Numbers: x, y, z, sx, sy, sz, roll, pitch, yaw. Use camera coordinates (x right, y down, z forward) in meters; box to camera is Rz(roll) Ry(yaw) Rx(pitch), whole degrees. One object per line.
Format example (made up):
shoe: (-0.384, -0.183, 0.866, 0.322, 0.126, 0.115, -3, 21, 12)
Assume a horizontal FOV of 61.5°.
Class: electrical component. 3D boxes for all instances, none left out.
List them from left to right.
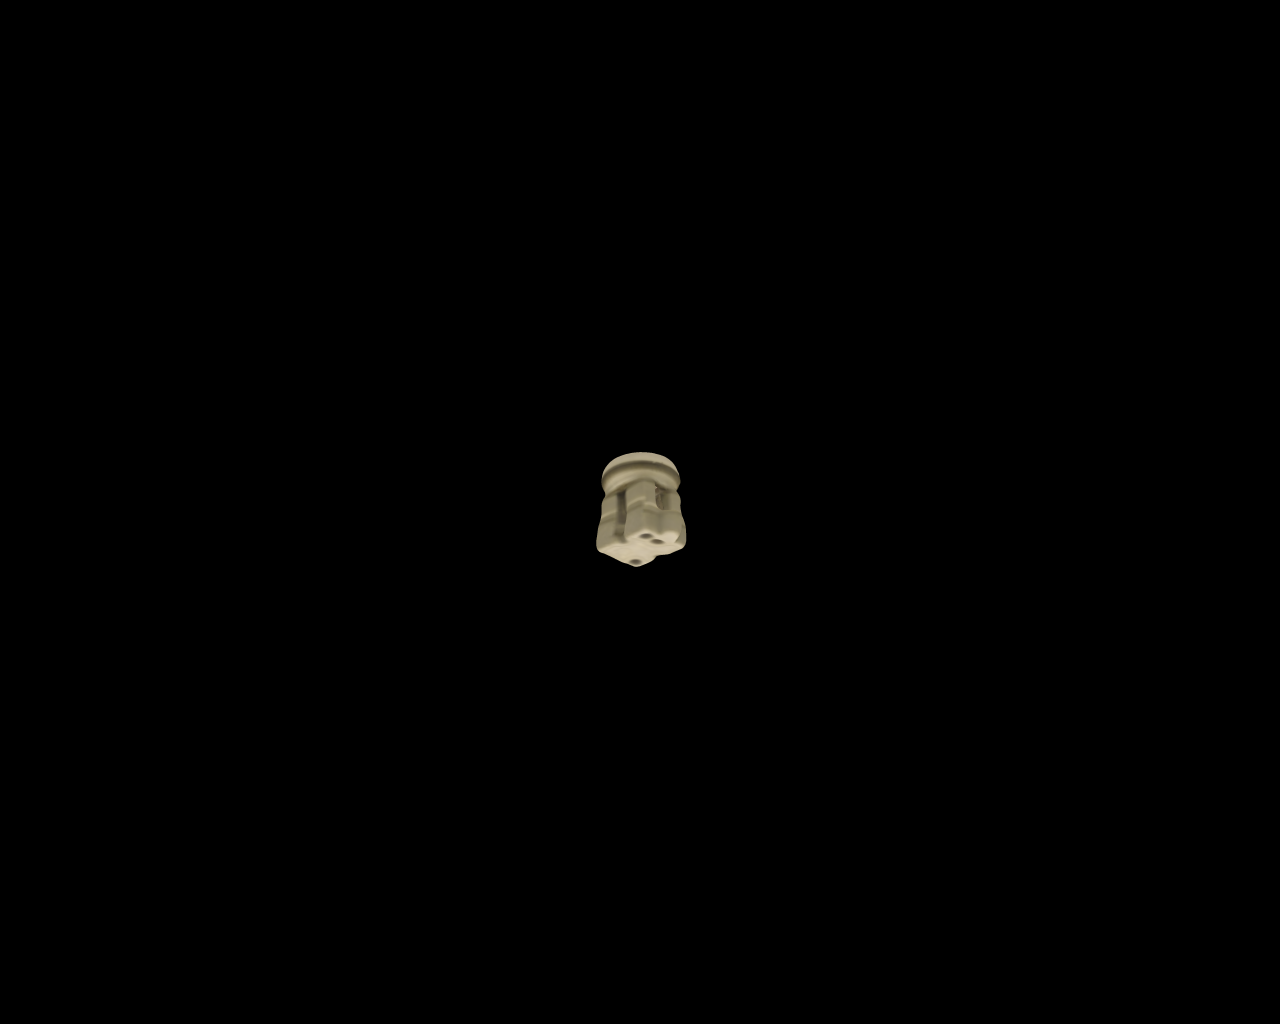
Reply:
electrical component: (0.001, -0.003, 0.650, 0.066, 0.055, 0.048, -25, -37, 38)
